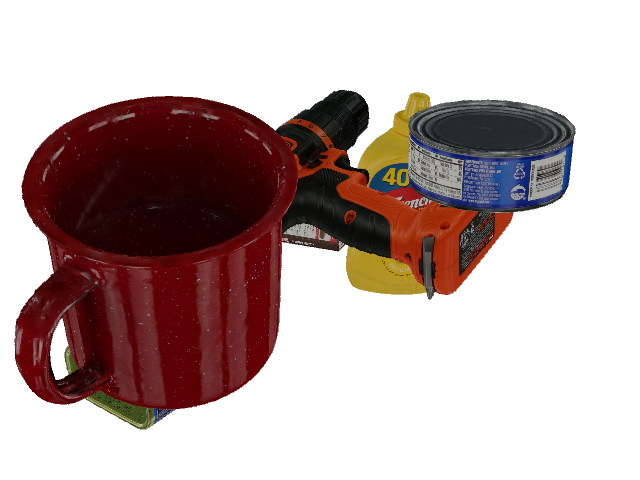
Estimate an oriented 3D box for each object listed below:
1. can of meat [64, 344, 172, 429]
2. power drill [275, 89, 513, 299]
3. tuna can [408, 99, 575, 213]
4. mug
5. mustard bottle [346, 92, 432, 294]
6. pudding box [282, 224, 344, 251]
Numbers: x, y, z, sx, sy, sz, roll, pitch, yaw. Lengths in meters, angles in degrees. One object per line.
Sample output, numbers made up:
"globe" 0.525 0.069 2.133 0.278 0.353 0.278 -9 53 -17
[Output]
"can of meat" -0.141 0.098 0.854 0.102 0.057 0.083 19 34 33
"power drill" 0.037 -0.039 0.751 0.188 0.057 0.184 16 44 29
"tuna can" 0.089 -0.045 0.560 0.086 0.034 0.086 0 25 0
"mug" -0.062 0.014 0.381 0.093 0.081 0.117 23 46 22
"mustard bottle" 0.080 -0.044 0.991 0.096 0.192 0.058 2 27 -7
"pudding box" -0.003 -0.026 1.277 0.090 0.039 0.113 8 23 15
